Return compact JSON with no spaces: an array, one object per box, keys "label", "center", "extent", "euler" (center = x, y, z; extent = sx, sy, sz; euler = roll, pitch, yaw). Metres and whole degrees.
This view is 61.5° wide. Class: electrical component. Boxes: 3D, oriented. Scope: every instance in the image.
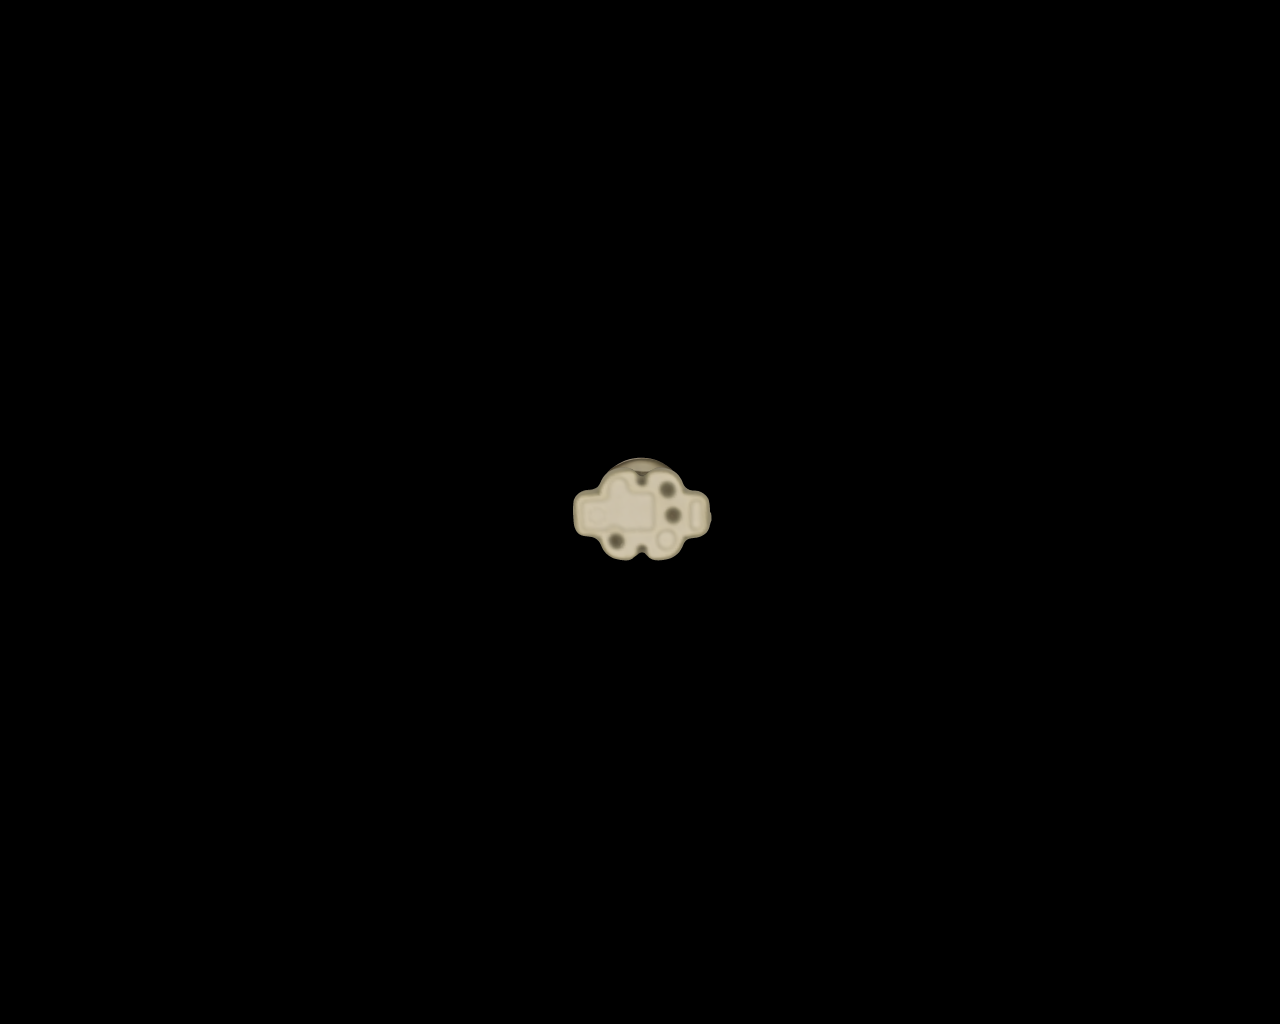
[{"label":"electrical component","center":[0.001,-0.003,0.650],"extent":[0.078,0.058,0.057],"euler":[0,9,0]}]
